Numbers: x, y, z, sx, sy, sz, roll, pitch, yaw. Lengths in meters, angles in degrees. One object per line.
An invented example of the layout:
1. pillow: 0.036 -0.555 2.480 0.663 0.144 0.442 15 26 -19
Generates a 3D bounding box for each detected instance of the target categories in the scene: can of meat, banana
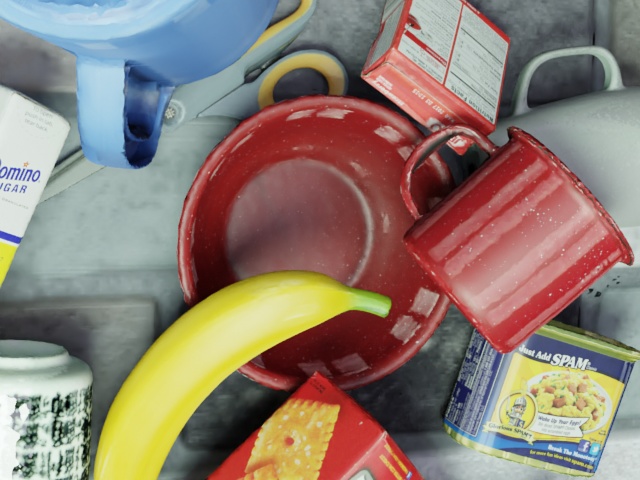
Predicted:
1. can of meat: 0.132 0.090 0.643 0.102 0.057 0.084 17 93 -18
2. banana: -0.058 0.073 0.536 0.198 0.037 0.069 -40 102 15

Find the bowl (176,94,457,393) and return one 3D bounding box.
1. bowl: -0.004 0.001 0.588 0.162 0.055 0.162 -2 97 -18

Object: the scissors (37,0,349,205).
1. scissors: -0.064 -0.061 0.583 0.096 0.016 0.201 44 83 -17

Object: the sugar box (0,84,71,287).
1. sugar box: -0.191 0.005 0.508 0.048 0.093 0.176 29 85 -54

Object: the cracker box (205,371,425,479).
1. cracker box: -0.026 0.198 0.570 0.213 0.072 0.164 -43 133 -8

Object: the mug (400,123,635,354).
1. mug: 0.089 -0.006 0.543 0.081 0.093 0.117 -41 86 2

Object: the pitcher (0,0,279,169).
1. pitcher: -0.080 -0.120 0.444 0.145 0.243 0.149 -37 98 3

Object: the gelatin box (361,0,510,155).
1. gelatin box: 0.066 -0.100 0.589 0.073 0.030 0.089 35 45 -18
